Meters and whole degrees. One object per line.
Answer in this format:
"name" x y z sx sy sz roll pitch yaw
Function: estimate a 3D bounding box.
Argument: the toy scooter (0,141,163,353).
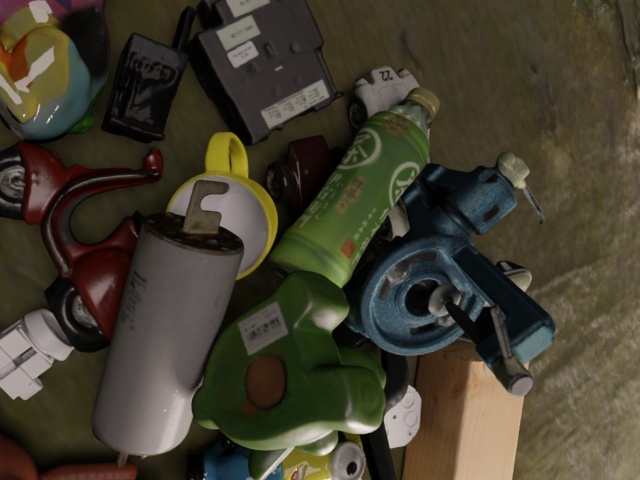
"toy scooter" -0.175 -0.007 0.446 0.135 0.075 0.183 -29 102 -23

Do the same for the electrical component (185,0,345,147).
"electrical component" -0.055 -0.168 0.498 0.115 0.058 0.134 -32 107 -22

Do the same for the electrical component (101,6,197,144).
"electrical component" -0.142 -0.142 0.448 0.048 0.075 0.119 15 93 -28

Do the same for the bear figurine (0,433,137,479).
"bear figurine" -0.214 0.215 0.417 0.195 0.132 0.120 44 62 -28

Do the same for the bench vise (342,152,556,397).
"bench vise" 0.122 0.030 0.456 0.224 0.241 0.128 -34 119 3

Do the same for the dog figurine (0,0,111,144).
"dog figurine" -0.182 -0.200 0.405 0.219 0.108 0.191 -42 102 -20

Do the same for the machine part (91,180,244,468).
"machine part" -0.116 0.070 0.406 0.079 0.079 0.243 12 107 -26

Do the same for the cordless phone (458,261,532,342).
"cordless phone" 0.188 0.069 0.566 0.146 0.184 0.088 -12 95 -24

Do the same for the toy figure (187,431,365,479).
"toy figure" -0.040 0.216 0.526 0.180 0.089 0.082 -1 130 -17

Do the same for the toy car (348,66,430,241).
"toy car" 0.086 -0.082 0.574 0.073 0.056 0.201 -19 103 -23

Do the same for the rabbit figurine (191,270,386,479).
"rabbit figurine" -0.008 0.126 0.433 0.159 0.121 0.170 -40 148 12

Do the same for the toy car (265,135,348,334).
"toy car" -0.001 -0.002 0.541 0.089 0.053 0.202 -20 107 -29
